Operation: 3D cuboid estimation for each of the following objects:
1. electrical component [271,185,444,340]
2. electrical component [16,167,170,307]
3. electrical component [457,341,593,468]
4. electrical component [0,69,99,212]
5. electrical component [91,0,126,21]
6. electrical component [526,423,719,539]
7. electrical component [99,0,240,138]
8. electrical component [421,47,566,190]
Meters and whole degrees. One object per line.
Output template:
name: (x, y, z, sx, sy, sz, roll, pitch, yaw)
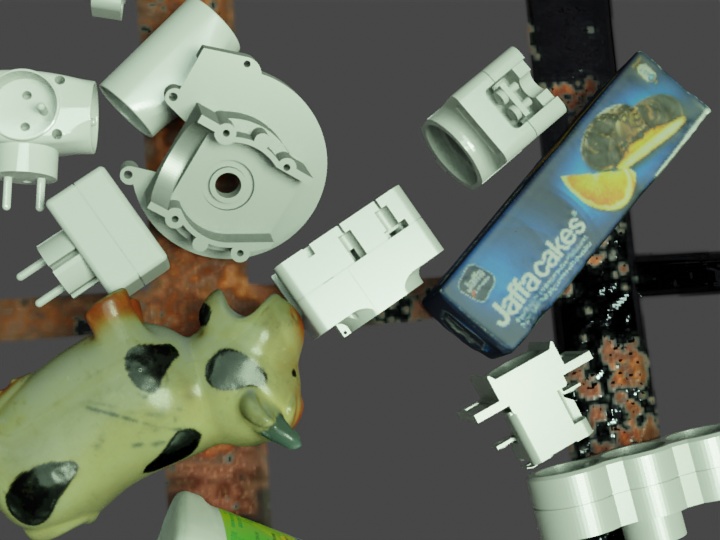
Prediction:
electrical component: (0.000, 0.000, 0.644, 0.089, 0.050, 0.055, -34, 88, -10)
electrical component: (-0.161, -0.009, 0.624, 0.077, 0.047, 0.065, -35, 89, -10)
electrical component: (0.105, 0.082, 0.654, 0.081, 0.042, 0.063, -28, 91, -10)
electrical component: (-0.195, -0.073, 0.629, 0.077, 0.044, 0.079, 2, 82, -8)
electrical component: (-0.167, -0.193, 0.643, 0.057, 0.058, 0.078, 7, 82, -10)
electrical component: (0.174, 0.144, 0.649, 0.138, 0.052, 0.073, -13, 85, -10)
electrical component: (-0.101, -0.109, 0.647, 0.079, 0.044, 0.077, 43, 79, -1)
electrical component: (0.075, -0.086, 0.646, 0.056, 0.089, 0.050, -40, 90, -11)
